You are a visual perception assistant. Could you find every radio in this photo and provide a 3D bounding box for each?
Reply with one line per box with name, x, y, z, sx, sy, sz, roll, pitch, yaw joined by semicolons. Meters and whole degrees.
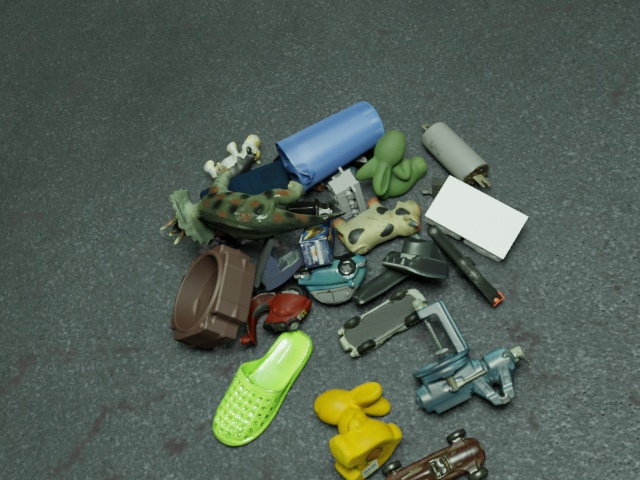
radio;-0.173;-0.098;1.341;0.230;0.073;0.131;-22;59;1

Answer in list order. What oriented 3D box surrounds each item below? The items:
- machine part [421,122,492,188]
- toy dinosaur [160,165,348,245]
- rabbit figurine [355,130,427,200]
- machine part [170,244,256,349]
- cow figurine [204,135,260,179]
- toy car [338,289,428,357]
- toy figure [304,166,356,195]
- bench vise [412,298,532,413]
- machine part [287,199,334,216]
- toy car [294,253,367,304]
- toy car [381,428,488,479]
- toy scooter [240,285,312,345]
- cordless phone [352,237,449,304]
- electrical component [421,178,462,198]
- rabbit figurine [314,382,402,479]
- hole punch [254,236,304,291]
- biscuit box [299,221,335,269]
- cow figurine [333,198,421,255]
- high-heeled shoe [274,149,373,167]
machine part;0.322;-0.205;1.290;0.079;0.079;0.243;-31;60;-6
toy dinosaur;-0.163;-0.053;1.146;0.405;0.131;0.192;8;44;25
rabbit figurine;0.156;-0.181;1.258;0.159;0.170;0.121;-43;60;-14
machine part;-0.235;0.123;1.162;0.201;0.087;0.201;-23;50;42
cow figurine;-0.210;-0.203;1.411;0.167;0.068;0.098;-40;66;-8
toy car;0.133;0.173;1.129;0.202;0.056;0.073;-30;66;-4
toy figure;0.014;-0.153;1.342;0.155;0.057;0.064;-6;30;11
bench vise;0.262;0.211;1.028;0.224;0.129;0.240;-31;76;16
machine part;-0.038;-0.074;1.254;0.139;0.039;0.084;0;24;3
toy car;0.030;0.089;1.171;0.162;0.109;0.102;-12;94;4
toy car;0.205;0.418;0.974;0.202;0.053;0.089;-23;62;-3
toy scooter;-0.111;0.167;1.163;0.184;0.075;0.135;-4;45;17
cordless phone;0.158;0.079;1.113;0.184;0.088;0.147;-33;15;-16
electrical component;0.285;-0.123;1.258;0.094;0.063;0.021;2;62;15
rabbit figurine;0.061;0.340;1.018;0.162;0.121;0.173;-40;42;-14
hole punch;-0.094;0.052;1.189;0.092;0.142;0.115;22;102;-15
biscuit box;-0.002;-0.004;1.189;0.059;0.062;0.203;-11;17;6
cow figurine;0.144;-0.031;1.226;0.195;0.085;0.127;-29;53;-8
high-heeled shoe;0.011;-0.204;1.381;0.249;0.086;0.145;-26;88;17
